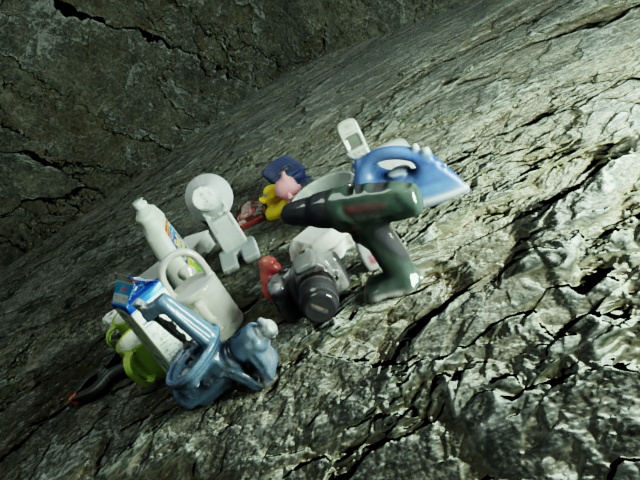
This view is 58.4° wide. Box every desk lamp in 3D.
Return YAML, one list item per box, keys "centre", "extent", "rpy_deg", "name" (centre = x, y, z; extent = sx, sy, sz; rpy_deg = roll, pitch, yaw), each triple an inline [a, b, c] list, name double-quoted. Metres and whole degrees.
- centre: [-0.244, -0.053, 1.398]
  extent: [0.118, 0.214, 0.203]
  rpy_deg: [-31, 24, -3]
  name: "desk lamp"

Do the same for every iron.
- centre: [0.172, -0.142, 1.194]
  extent: [0.257, 0.142, 0.119]
  rpy_deg: [-8, 32, 40]
  name: "iron"

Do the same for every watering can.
- centre: [-0.242, 0.102, 1.109]
  extent: [0.101, 0.194, 0.172]
  rpy_deg: [-43, 27, -28]
  name: "watering can"

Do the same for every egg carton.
- centre: [0.011, 0.004, 1.175]
  extent: [0.150, 0.069, 0.107]
  rpy_deg: [-40, 26, -22]
  name: "egg carton"

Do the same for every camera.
- centre: [-0.023, 0.086, 1.009]
  extent: [0.143, 0.101, 0.136]
  rpy_deg: [-26, 24, 8]
  name: "camera"

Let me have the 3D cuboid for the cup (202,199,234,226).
- centre: [-0.281, -0.070, 1.623]
  extent: [0.117, 0.095, 0.091]
  rpy_deg: [-25, 24, 11]
  name: "cup"

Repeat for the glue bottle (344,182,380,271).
- centre: [0.084, -0.028, 1.027]
  extent: [0.078, 0.173, 0.037]
  rpy_deg: [-26, 24, 8]
  name: "glue bottle"

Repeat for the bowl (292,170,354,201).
- centre: [0.019, -0.090, 1.348]
  extent: [0.167, 0.075, 0.167]
  rpy_deg: [-24, 24, 12]
  name: "bowl"

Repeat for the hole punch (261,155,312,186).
- centre: [-0.098, -0.189, 1.658]
  extent: [0.109, 0.091, 0.100]
  rpy_deg: [-40, 25, -22]
  name: "hole punch"

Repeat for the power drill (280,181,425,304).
- centre: [0.074, -0.001, 0.939]
  extent: [0.229, 0.209, 0.075]
  rpy_deg: [-19, 26, 23]
  name: "power drill"

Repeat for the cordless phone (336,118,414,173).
- centre: [0.129, -0.211, 1.327]
  extent: [0.147, 0.185, 0.094]
  rpy_deg: [-28, 24, 5]
  name: "cordless phone"

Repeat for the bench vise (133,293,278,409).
- centre: [-0.178, 0.151, 0.906]
  extent: [0.207, 0.220, 0.121]
  rpy_deg: [-31, 24, -3]
  name: "bench vise"

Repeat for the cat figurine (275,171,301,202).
- centre: [-0.075, -0.114, 1.449]
  extent: [0.067, 0.118, 0.127]
  rpy_deg: [-28, 24, 4]
  name: "cat figurine"

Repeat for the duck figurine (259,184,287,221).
- centre: [-0.112, -0.110, 1.523]
  extent: [0.104, 0.086, 0.077]
  rpy_deg: [-24, 24, 13]
  name: "duck figurine"

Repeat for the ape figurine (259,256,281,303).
- centre: [-0.088, 0.072, 1.123]
  extent: [0.076, 0.092, 0.078]
  rpy_deg: [-23, 25, 15]
  name: "ape figurine"
